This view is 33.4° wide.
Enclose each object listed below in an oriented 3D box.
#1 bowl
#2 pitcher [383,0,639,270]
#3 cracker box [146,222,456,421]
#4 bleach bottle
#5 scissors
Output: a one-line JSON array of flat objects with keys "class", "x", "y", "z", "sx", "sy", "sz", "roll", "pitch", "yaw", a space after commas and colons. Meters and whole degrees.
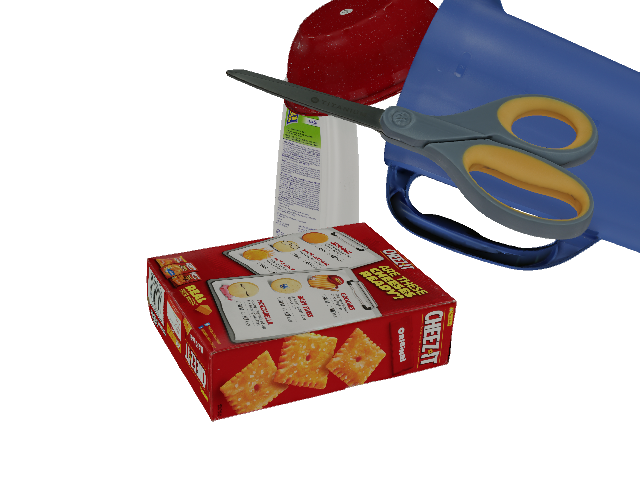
[{"class": "bowl", "x": 0.033, "y": -0.168, "z": 0.889, "sx": 0.162, "sy": 0.055, "sz": 0.162, "roll": -20, "pitch": 28, "yaw": 11}, {"class": "pitcher", "x": 0.170, "y": -0.062, "z": 0.747, "sx": 0.243, "sy": 0.149, "sz": 0.144, "roll": 24, "pitch": 48, "yaw": 10}, {"class": "cracker box", "x": -0.021, "y": 0.061, "z": 0.896, "sx": 0.213, "sy": 0.072, "sz": 0.164, "roll": -9, "pitch": 29, "yaw": -24}, {"class": "bleach bottle", "x": 0.002, "y": -0.099, "z": 1.141, "sx": 0.103, "sy": 0.251, "sz": 0.067, "roll": 17, "pitch": 21, "yaw": 37}, {"class": "scissors", "x": 0.058, "y": -0.068, "z": 0.560, "sx": 0.202, "sy": 0.096, "sz": 0.016, "roll": 32, "pitch": -33, "yaw": 17}]
